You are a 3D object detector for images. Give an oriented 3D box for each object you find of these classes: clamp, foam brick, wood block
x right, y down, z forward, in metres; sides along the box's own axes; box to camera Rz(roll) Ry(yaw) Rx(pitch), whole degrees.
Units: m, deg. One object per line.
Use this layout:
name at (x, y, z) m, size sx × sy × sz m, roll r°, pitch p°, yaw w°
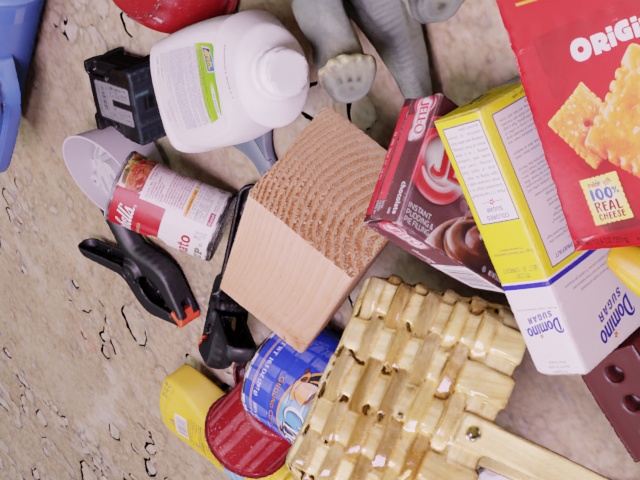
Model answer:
clamp at (-0.083, 0.070, 0.976) m, size 0.210 × 0.036 × 0.164 m, roll 115°, pitch 160°, yaw -54°
clamp at (-0.190, 0.018, 1.115) m, size 0.172 × 0.039 × 0.120 m, roll 37°, pitch 145°, yaw 19°
foam brick at (0.216, 0.095, 0.695) m, size 0.078 × 0.051 × 0.053 m, roll 58°, pitch 142°, yaw 2°
wood block at (-0.005, 0.001, 0.791) m, size 0.091 × 0.090 × 0.206 m, roll 38°, pitch 159°, yaw 4°

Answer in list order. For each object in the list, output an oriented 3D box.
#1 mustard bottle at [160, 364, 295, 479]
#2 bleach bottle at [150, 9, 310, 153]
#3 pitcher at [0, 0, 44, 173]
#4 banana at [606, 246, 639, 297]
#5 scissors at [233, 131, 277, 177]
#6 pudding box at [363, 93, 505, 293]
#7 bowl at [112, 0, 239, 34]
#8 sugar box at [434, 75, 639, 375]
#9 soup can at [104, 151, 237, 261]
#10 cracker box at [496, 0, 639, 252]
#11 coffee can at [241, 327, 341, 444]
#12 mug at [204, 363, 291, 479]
mustard bottle at (-0.085, 0.212, 1.110) m, size 0.192 × 0.058 × 0.096 m, roll 31°, pitch 139°, yaw 32°
bleach bottle at (-0.060, -0.108, 0.761) m, size 0.251 × 0.068 × 0.102 m, roll -160°, pitch 54°, yaw -68°
pitcher at (-0.349, -0.190, 1.084) m, size 0.149 × 0.145 × 0.243 m, roll 25°, pitch 139°, yaw -11°
banana at (0.246, 0.080, 0.645) m, size 0.037 × 0.069 × 0.198 m, roll 57°, pitch -173°, yaw -87°
scissors at (-0.037, -0.071, 0.899) m, size 0.202 × 0.016 × 0.096 m, roll 51°, pitch 142°, yaw 10°
pudding box at (0.088, -0.028, 0.685) m, size 0.113 × 0.090 × 0.039 m, roll 31°, pitch 162°, yaw -38°
bowl at (-0.138, -0.233, 0.871) m, size 0.162 × 0.055 × 0.162 m, roll 28°, pitch 134°, yaw 34°
sugar box at (0.144, -0.013, 0.669) m, size 0.048 × 0.093 × 0.176 m, roll -8°, pitch 108°, yaw 51°
soup can at (-0.134, -0.030, 0.964) m, size 0.102 × 0.068 × 0.069 m, roll 23°, pitch 137°, yaw 0°
cracker box at (0.188, -0.106, 0.574) m, size 0.164 × 0.072 × 0.213 m, roll -6°, pitch 109°, yaw 50°
coffee can at (0.017, 0.142, 0.911) m, size 0.140 × 0.102 × 0.103 m, roll 30°, pitch 134°, yaw 33°
mug at (-0.057, 0.161, 1.030) m, size 0.082 × 0.093 × 0.117 m, roll -51°, pitch 47°, yaw 46°
